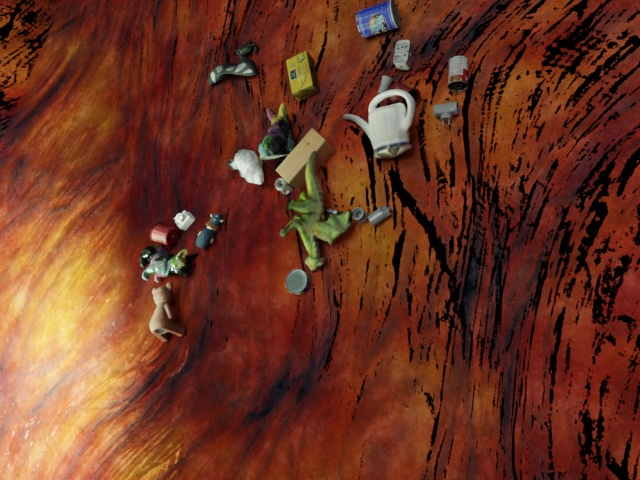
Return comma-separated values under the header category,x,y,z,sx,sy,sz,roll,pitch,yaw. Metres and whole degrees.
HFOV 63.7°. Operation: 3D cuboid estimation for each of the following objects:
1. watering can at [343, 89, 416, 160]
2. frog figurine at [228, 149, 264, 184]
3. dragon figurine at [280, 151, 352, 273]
category,x,y,z,sx,sy,sz,roll,pitch,yaw
watering can,0.207,-0.387,1.783,0.104,0.225,0.346,-6,-2,-36
frog figurine,-0.259,-0.281,1.978,0.124,0.135,0.160,-43,35,-22
dragon figurine,0.005,-0.090,1.788,0.244,0.409,0.122,19,4,23
